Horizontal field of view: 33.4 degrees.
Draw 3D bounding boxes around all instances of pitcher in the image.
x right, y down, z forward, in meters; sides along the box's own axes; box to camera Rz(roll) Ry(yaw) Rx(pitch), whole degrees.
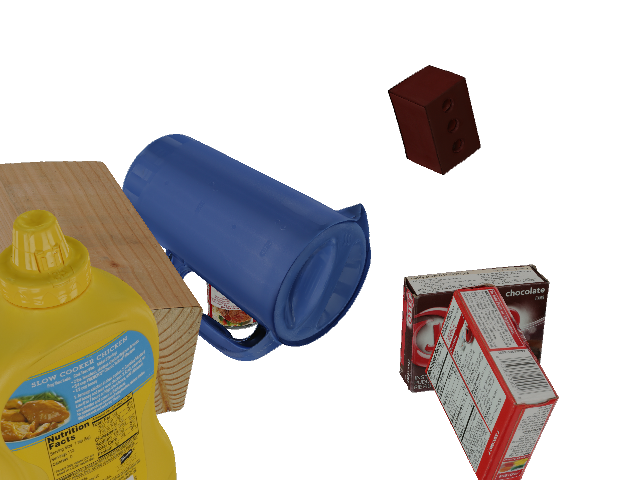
[{"bbox_3d":[-0.086,-0.002,1.035,0.243,0.145,0.148,31,33,32],"label":"pitcher"}]

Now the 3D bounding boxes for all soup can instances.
[{"bbox_3d":[-0.102,0.045,1.266,0.068,0.102,0.068,0,24,0],"label":"soup can"}]

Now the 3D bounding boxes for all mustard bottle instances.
[{"bbox_3d":[-0.122,0.070,0.509,0.096,0.192,0.058,-25,42,-31],"label":"mustard bottle"}]

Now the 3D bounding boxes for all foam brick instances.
[{"bbox_3d":[0.105,-0.111,0.973,0.053,0.078,0.051,-36,38,-20],"label":"foam brick"}]

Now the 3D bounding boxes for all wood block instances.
[{"bbox_3d":[-0.171,0.030,0.774,0.090,0.091,0.206,-4,33,-31],"label":"wood block"}]

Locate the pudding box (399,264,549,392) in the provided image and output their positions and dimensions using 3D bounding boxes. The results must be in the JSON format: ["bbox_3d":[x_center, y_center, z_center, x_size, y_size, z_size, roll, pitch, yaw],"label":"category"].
[{"bbox_3d":[0.122,0.069,0.854,0.113,0.090,0.039,-7,29,-12],"label":"pudding box"}]

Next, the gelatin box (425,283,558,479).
[{"bbox_3d":[0.095,0.081,0.608,0.030,0.073,0.089,-5,44,-18],"label":"gelatin box"}]
